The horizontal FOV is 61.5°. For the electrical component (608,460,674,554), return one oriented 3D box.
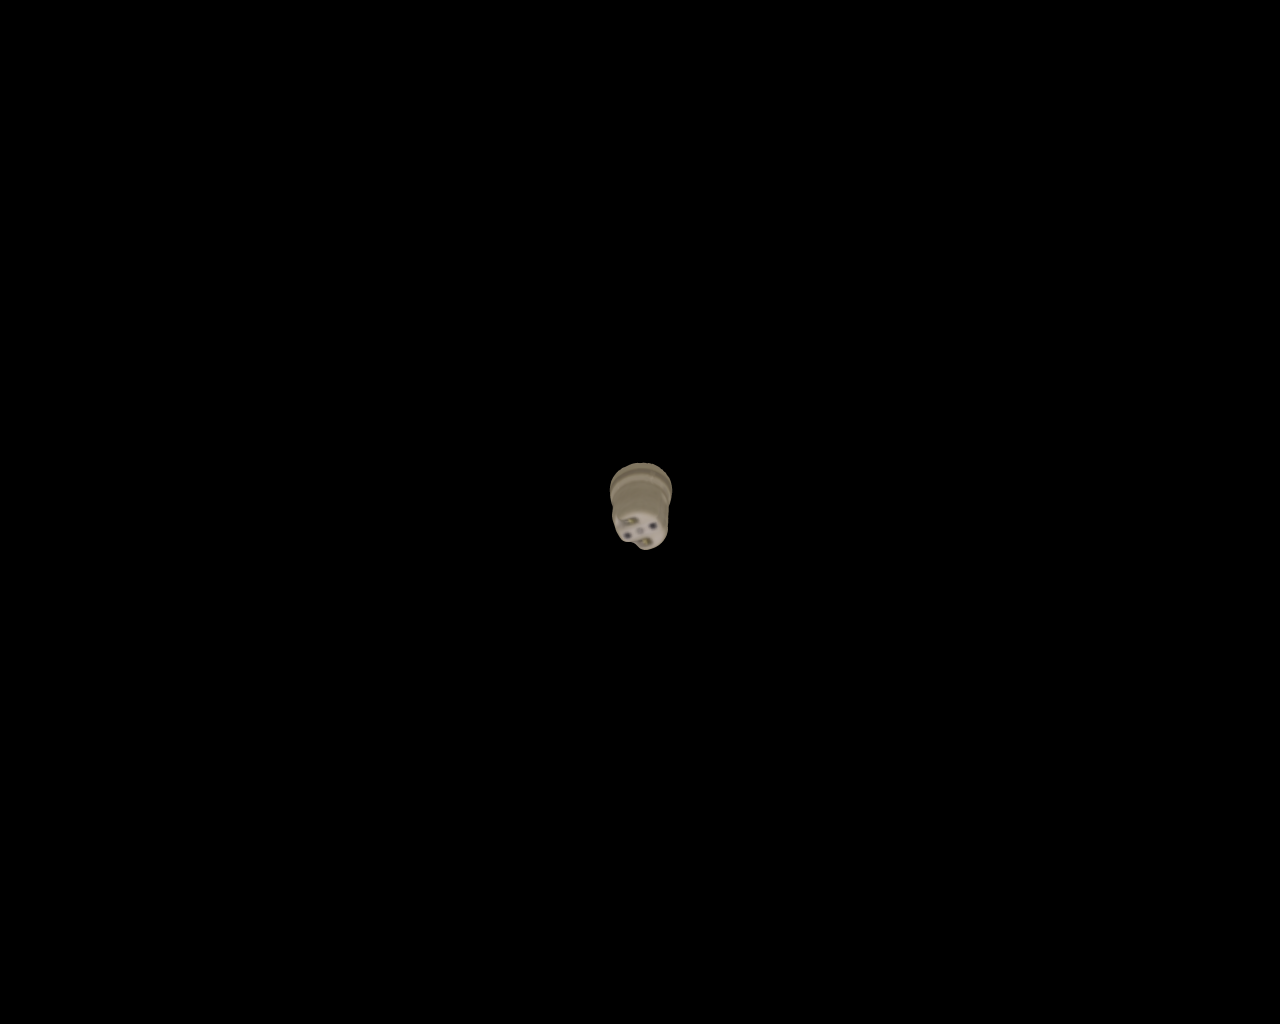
[{"bbox_3d":[0.001,-0.003,0.650,0.040,0.040,0.046,0,39,0],"label":"electrical component"}]
